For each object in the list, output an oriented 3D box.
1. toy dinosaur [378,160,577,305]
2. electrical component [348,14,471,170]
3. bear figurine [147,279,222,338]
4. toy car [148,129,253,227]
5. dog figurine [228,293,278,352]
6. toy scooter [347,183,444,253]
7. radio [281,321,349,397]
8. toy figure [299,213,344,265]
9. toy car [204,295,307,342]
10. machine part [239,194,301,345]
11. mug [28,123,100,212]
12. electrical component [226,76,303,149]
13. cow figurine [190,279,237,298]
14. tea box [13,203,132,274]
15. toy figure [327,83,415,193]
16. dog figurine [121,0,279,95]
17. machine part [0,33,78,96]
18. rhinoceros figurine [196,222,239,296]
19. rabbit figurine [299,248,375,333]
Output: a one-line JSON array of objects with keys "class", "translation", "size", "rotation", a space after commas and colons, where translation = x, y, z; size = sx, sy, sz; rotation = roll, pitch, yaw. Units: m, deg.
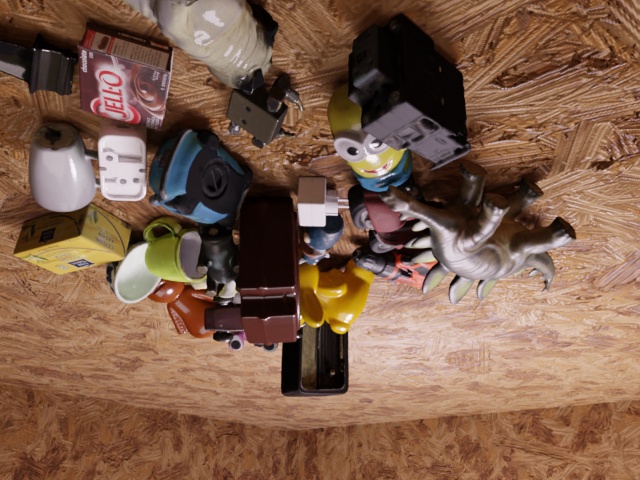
[{"class": "toy dinosaur", "translation": [0.249, 0.007, 0.776], "size": [0.471, 0.105, 0.198], "rotation": [16, 134, -35]}, {"class": "electrical component", "translation": [0.086, -0.146, 0.526], "size": [0.134, 0.115, 0.058], "rotation": [22, 145, -36]}, {"class": "bear figurine", "translation": [-0.286, 0.112, 1.101], "size": [0.195, 0.120, 0.132], "rotation": [43, -178, -18]}, {"class": "toy car", "translation": [-0.168, -0.082, 0.709], "size": [0.103, 0.109, 0.161], "rotation": [16, 174, 28]}, {"class": "dog figurine", "translation": [-0.134, 0.155, 1.175], "size": [0.109, 0.191, 0.219], "rotation": [-5, -173, 4]}, {"class": "toy scooter", "translation": [0.124, -0.037, 0.788], "size": [0.135, 0.075, 0.183], "rotation": [-10, 153, 17]}, {"class": "radio", "translation": [-0.008, 0.210, 1.122], "size": [0.131, 0.229, 0.073], "rotation": [16, 154, -33]}, {"class": "toy figure", "translation": [0.000, -0.002, 0.889], "size": [0.064, 0.058, 0.154], "rotation": [14, 157, -9]}, {"class": "toy car", "translation": [-0.119, 0.145, 1.029], "size": [0.202, 0.089, 0.053], "rotation": [-1, -173, -14]}, {"class": "machine part", "translation": [-0.074, 0.048, 0.829], "size": [0.087, 0.201, 0.200], "rotation": [0, 153, -3]}, {"class": "mug", "translation": [-0.328, -0.097, 0.703], "size": [0.109, 0.081, 0.107], "rotation": [3, 146, -14]}, {"class": "electrical component", "translation": [-0.064, -0.147, 0.621], "size": [0.078, 0.045, 0.102], "rotation": [32, 149, 4]}, {"class": "cow figurine", "translation": [-0.156, 0.055, 0.988], "size": [0.167, 0.098, 0.068], "rotation": [5, -167, 3]}, {"class": "tea box", "translation": [-0.421, 0.001, 0.915], "size": [0.170, 0.068, 0.098], "rotation": [-14, 149, 27]}, {"class": "toy figure", "translation": [0.061, -0.112, 0.636], "size": [0.082, 0.089, 0.180], "rotation": [-37, 154, 8]}, {"class": "dog figurine", "translation": [-0.126, -0.209, 0.456], "size": [0.172, 0.121, 0.190], "rotation": [36, 171, 5]}, {"class": "machine part", "translation": [-0.327, -0.192, 0.556], "size": [0.139, 0.039, 0.084], "rotation": [15, 156, -27]}, {"class": "rhinoceros figurine", "translation": [-0.159, 0.010, 0.861], "size": [0.073, 0.112, 0.190], "rotation": [-5, 141, -3]}, {"class": "rabbit figurine", "translation": [-0.008, 0.090, 0.998], "size": [0.173, 0.162, 0.122], "rotation": [40, 151, -25]}]
